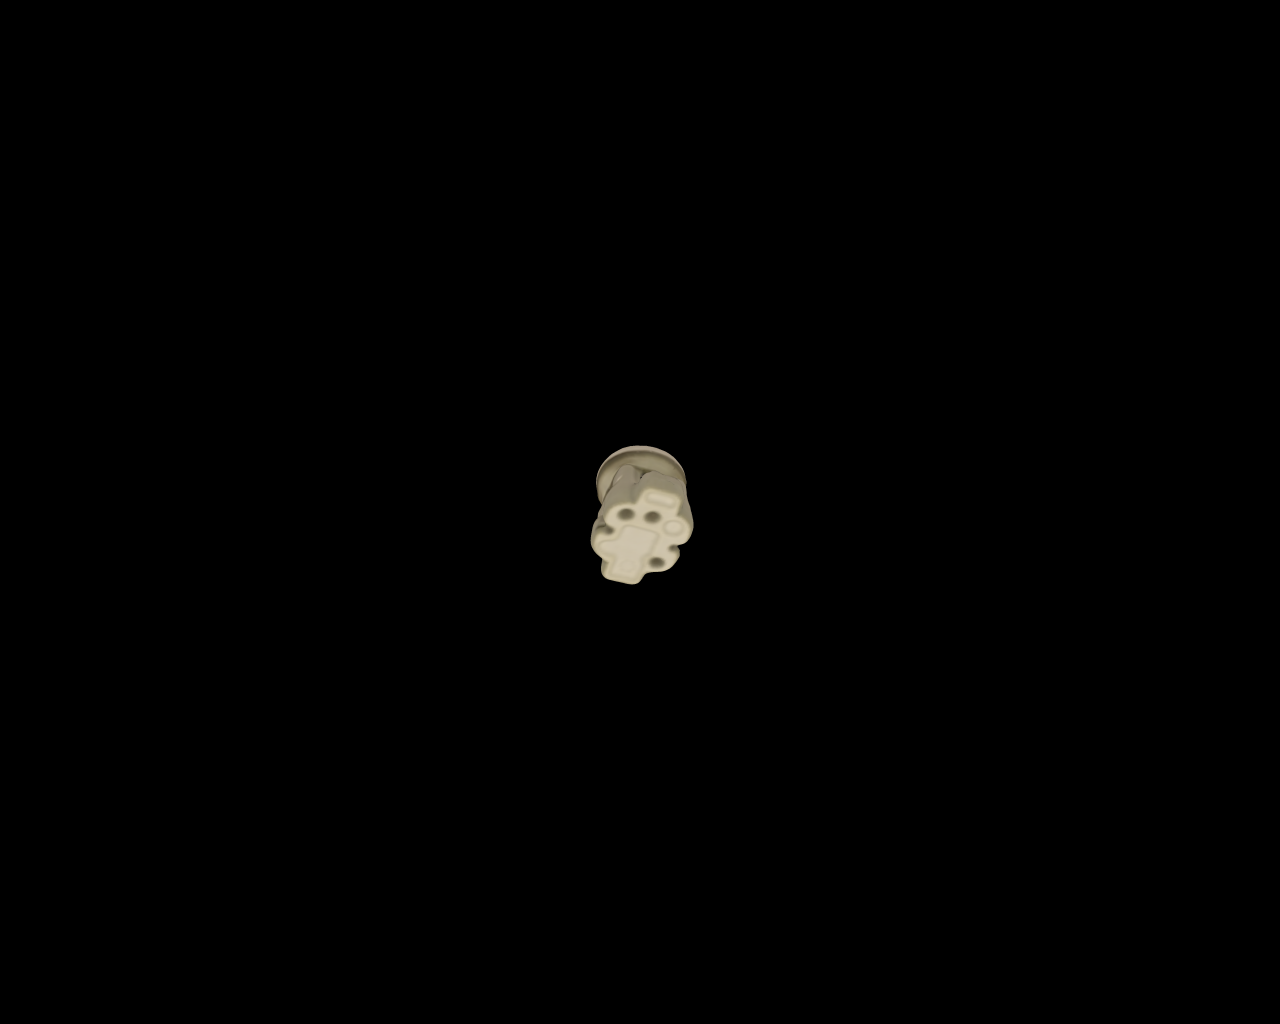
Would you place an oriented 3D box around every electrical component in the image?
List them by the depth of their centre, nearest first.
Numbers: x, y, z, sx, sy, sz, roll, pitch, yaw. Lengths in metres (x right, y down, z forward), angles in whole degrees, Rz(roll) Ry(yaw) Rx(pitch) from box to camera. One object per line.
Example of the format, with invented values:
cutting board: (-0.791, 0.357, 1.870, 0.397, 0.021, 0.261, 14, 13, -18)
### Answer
electrical component: (0.001, -0.003, 0.650, 0.058, 0.078, 0.057, 16, 40, -13)
